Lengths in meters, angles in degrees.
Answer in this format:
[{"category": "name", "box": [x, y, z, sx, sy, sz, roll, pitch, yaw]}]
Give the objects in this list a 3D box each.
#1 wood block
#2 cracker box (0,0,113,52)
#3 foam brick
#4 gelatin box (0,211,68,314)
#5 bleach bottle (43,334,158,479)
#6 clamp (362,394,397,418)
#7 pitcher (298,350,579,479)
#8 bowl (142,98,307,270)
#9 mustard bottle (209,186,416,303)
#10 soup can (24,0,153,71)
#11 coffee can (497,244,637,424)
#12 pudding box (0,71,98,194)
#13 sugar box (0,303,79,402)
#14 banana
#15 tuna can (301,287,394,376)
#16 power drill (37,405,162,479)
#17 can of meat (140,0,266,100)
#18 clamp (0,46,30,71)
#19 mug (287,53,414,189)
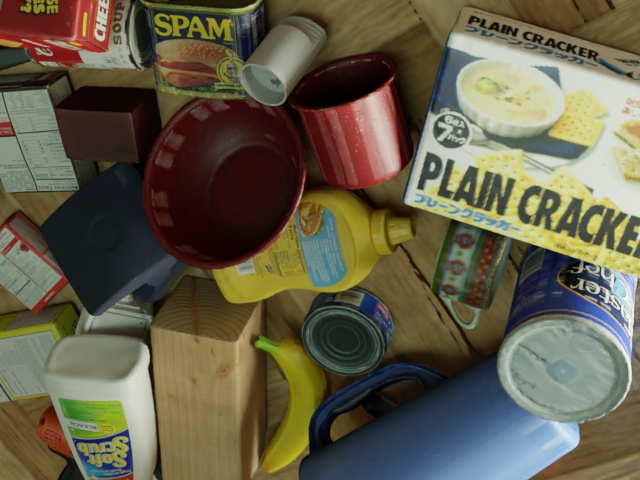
[{"category": "wood block", "box": [-0.109, 0.151, 1.077, 0.090, 0.090, 0.206, 10, 124, 13]}, {"category": "cracker box", "box": [-0.270, -0.244, 0.864, 0.214, 0.072, 0.164, 7, 93, 14]}, {"category": "foam brick", "box": [-0.191, -0.105, 0.970, 0.078, 0.051, 0.053, 5, 123, 16]}, {"category": "gelatin box", "box": [-0.303, 0.024, 1.103, 0.089, 0.030, 0.073, 43, 125, -9]}, {"category": "bleach bottle", "box": [-0.204, 0.205, 1.088, 0.102, 0.068, 0.251, 3, 131, 10]}, {"category": "clamp", "box": [0.117, 0.208, 1.067, 0.172, 0.039, 0.120, -3, 118, 16]}, {"category": "pitcher", "box": [0.105, 0.192, 0.988, 0.243, 0.145, 0.149, -35, 105, 14]}, {"category": "bowl", "box": [-0.074, -0.049, 0.934, 0.162, 0.055, 0.162, -6, 76, 25]}, {"category": "mustard bottle", "box": [-0.006, 0.001, 0.966, 0.192, 0.058, 0.096, -8, 103, 23]}, {"category": "soup can", "box": [-0.195, -0.181, 0.914, 0.102, 0.068, 0.068, 6, 122, 16]}, {"category": "coffee can", "box": [0.207, 0.068, 0.884, 0.103, 0.140, 0.103, 9, 123, 14]}, {"category": "pudding box", "box": [-0.269, -0.100, 1.009, 0.090, 0.039, 0.113, -1, 122, 19]}, {"category": "sugar box", "box": [-0.330, 0.127, 1.168, 0.176, 0.048, 0.093, -9, 118, 27]}, {"category": "banana", "box": [-0.028, 0.165, 1.086, 0.069, 0.037, 0.198, 2, 127, 3]}, {"category": "tuna can", "box": [0.026, 0.088, 1.026, 0.086, 0.033, 0.086, 9, 123, 14]}, {"category": "power drill", "box": [-0.245, 0.288, 1.232, 0.184, 0.057, 0.188, 23, 123, 9]}, {"category": "can of meat", "box": [-0.094, -0.168, 0.895, 0.102, 0.057, 0.084, 8, 125, 15]}, {"category": "clamp", "box": [-0.344, -0.199, 0.968, 0.210, 0.036, 0.165, 25, 117, -1]}, {"category": "mug", "box": [0.021, -0.098, 0.886, 0.117, 0.093, 0.081, 17, 137, 46]}]
